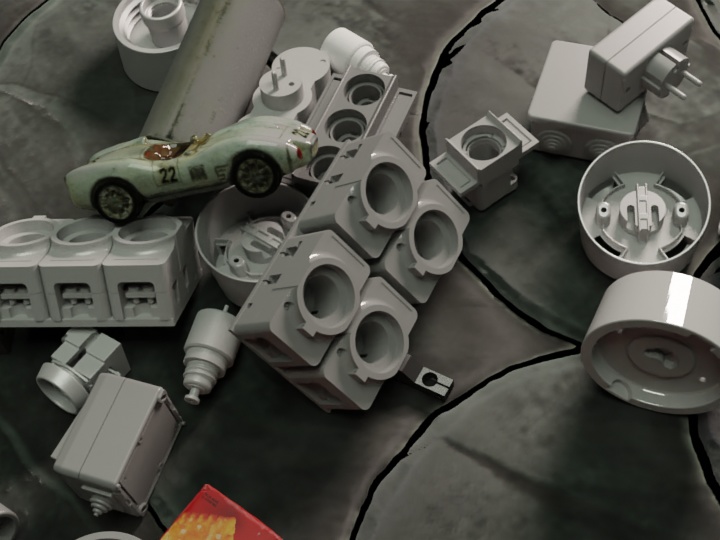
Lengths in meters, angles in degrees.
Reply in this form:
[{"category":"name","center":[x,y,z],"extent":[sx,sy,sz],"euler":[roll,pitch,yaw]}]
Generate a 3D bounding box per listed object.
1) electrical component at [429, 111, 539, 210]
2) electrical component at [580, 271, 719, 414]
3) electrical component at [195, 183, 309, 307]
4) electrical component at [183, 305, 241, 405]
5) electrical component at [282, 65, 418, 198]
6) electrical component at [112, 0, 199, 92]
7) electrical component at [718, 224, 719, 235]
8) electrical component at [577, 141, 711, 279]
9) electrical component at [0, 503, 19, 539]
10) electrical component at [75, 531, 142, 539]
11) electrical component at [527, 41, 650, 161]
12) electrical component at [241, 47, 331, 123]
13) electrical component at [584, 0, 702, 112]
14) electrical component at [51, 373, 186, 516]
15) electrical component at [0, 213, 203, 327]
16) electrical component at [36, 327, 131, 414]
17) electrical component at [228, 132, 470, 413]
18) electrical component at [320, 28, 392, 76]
[{"category":"electrical component","center":[0.102,-0.086,0.879],"extent":[0.081,0.063,0.042],"euler":[-33,57,-13]},{"category":"electrical component","center":[0.215,0.046,0.755],"extent":[0.108,0.108,0.060],"euler":[14,54,16]},{"category":"electrical component","center":[-0.076,-0.019,0.859],"extent":[0.099,0.064,0.099],"euler":[-8,45,8]},{"category":"electrical component","center":[-0.117,0.066,0.828],"extent":[0.040,0.040,0.078],"euler":[9,59,14]},{"category":"electrical component","center":[-0.008,-0.103,0.907],"extent":[0.079,0.063,0.121],"euler":[16,61,18]},{"category":"electrical component","center":[-0.180,-0.228,1.014],"extent":[0.108,0.060,0.108],"euler":[-4,57,6]},{"category":"electrical component","center":[0.346,-0.069,0.836],"extent":[0.109,0.056,0.108],"euler":[13,61,16]},{"category":"electrical component","center":[0.218,-0.042,0.833],"extent":[0.099,0.064,0.099],"euler":[-4,57,6]},{"category":"electrical component","center":[-0.285,0.175,0.784],"extent":[0.044,0.044,0.065],"euler":[-43,57,-18]},{"category":"electrical component","center":[-0.170,0.228,0.720],"extent":[0.108,0.060,0.108],"euler":[-4,57,6]},{"category":"electrical component","center":[0.195,-0.140,0.908],"extent":[0.100,0.048,0.099],"euler":[13,61,16]},{"category":"electrical component","center":[-0.067,-0.148,0.927],"extent":[0.052,0.073,0.138],"euler":[12,52,15]},{"category":"electrical component","center":[0.237,-0.162,0.858],"extent":[0.083,0.047,0.076],"euler":[-39,63,-16]},{"category":"electrical component","center":[-0.180,0.132,0.782],"extent":[0.061,0.061,0.096],"euler":[12,60,16]},{"category":"electrical component","center":[-0.212,-0.003,0.852],"extent":[0.150,0.061,0.089],"euler":[-1,26,8]},{"category":"electrical component","center":[-0.216,0.078,0.833],"extent":[0.066,0.048,0.055],"euler":[25,57,22]},{"category":"electrical component","center":[0.000,0.000,0.805],"extent":[0.060,0.105,0.186],"euler":[-8,45,52]},{"category":"electrical component","center":[-0.001,-0.188,0.974],"extent":[0.078,0.040,0.040],"euler":[36,69,26]}]
